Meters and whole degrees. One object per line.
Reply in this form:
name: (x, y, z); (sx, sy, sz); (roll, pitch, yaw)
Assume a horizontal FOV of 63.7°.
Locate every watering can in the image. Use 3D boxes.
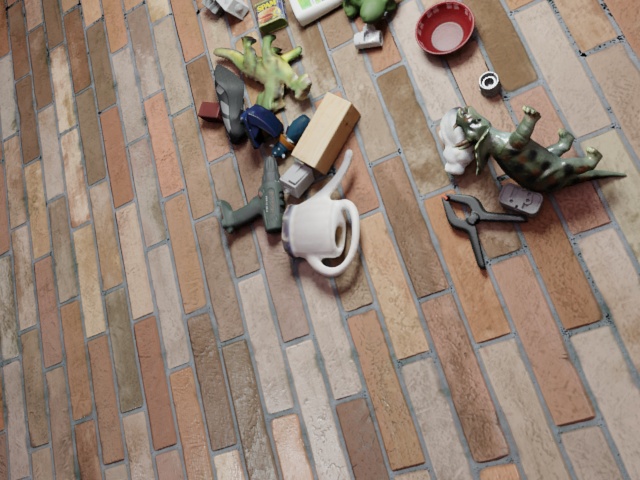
watering can: (0.004, -0.072, 1.422); (0.224, 0.103, 0.351); (-4, 77, 23)

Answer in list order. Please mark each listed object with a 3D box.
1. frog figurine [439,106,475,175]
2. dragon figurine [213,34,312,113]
frog figurine: (0.349, -0.254, 1.316); (0.158, 0.122, 0.140); (-59, 32, 12)
dragon figurine: (-0.186, -0.500, 1.610); (0.411, 0.122, 0.243); (6, 90, 33)
